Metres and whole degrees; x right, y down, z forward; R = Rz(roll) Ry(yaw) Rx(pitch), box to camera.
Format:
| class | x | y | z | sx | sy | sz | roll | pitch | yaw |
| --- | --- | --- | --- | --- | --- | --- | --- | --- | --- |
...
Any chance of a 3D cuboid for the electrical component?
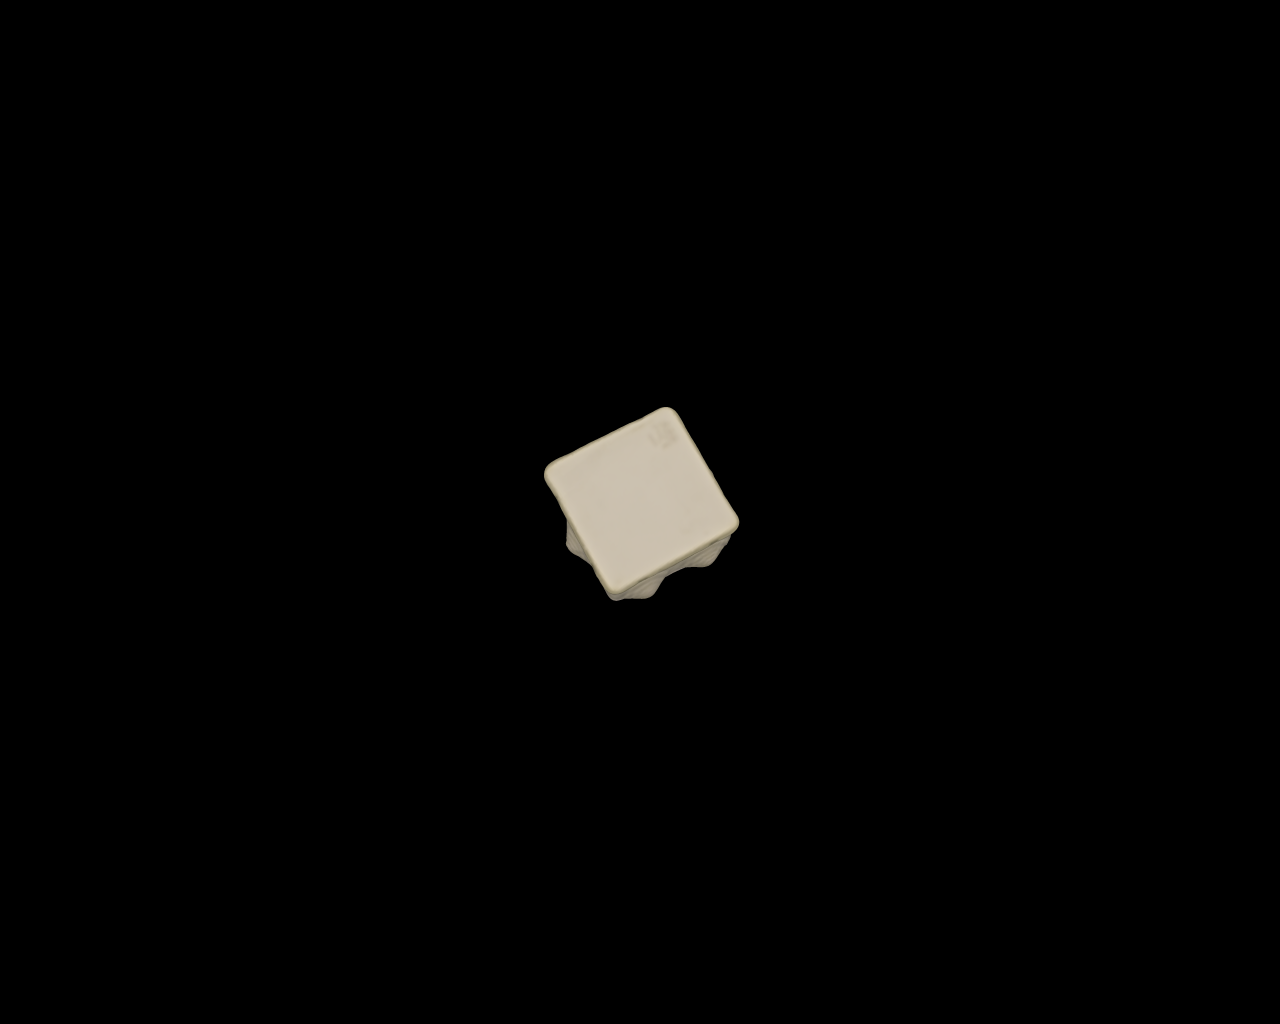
| class | x | y | z | sx | sy | sz | roll | pitch | yaw |
| --- | --- | --- | --- | --- | --- | --- | --- | --- | --- |
| electrical component | 0.001 | -0.003 | 0.650 | 0.100 | 0.100 | 0.048 | -27 | -14 | -7 |
